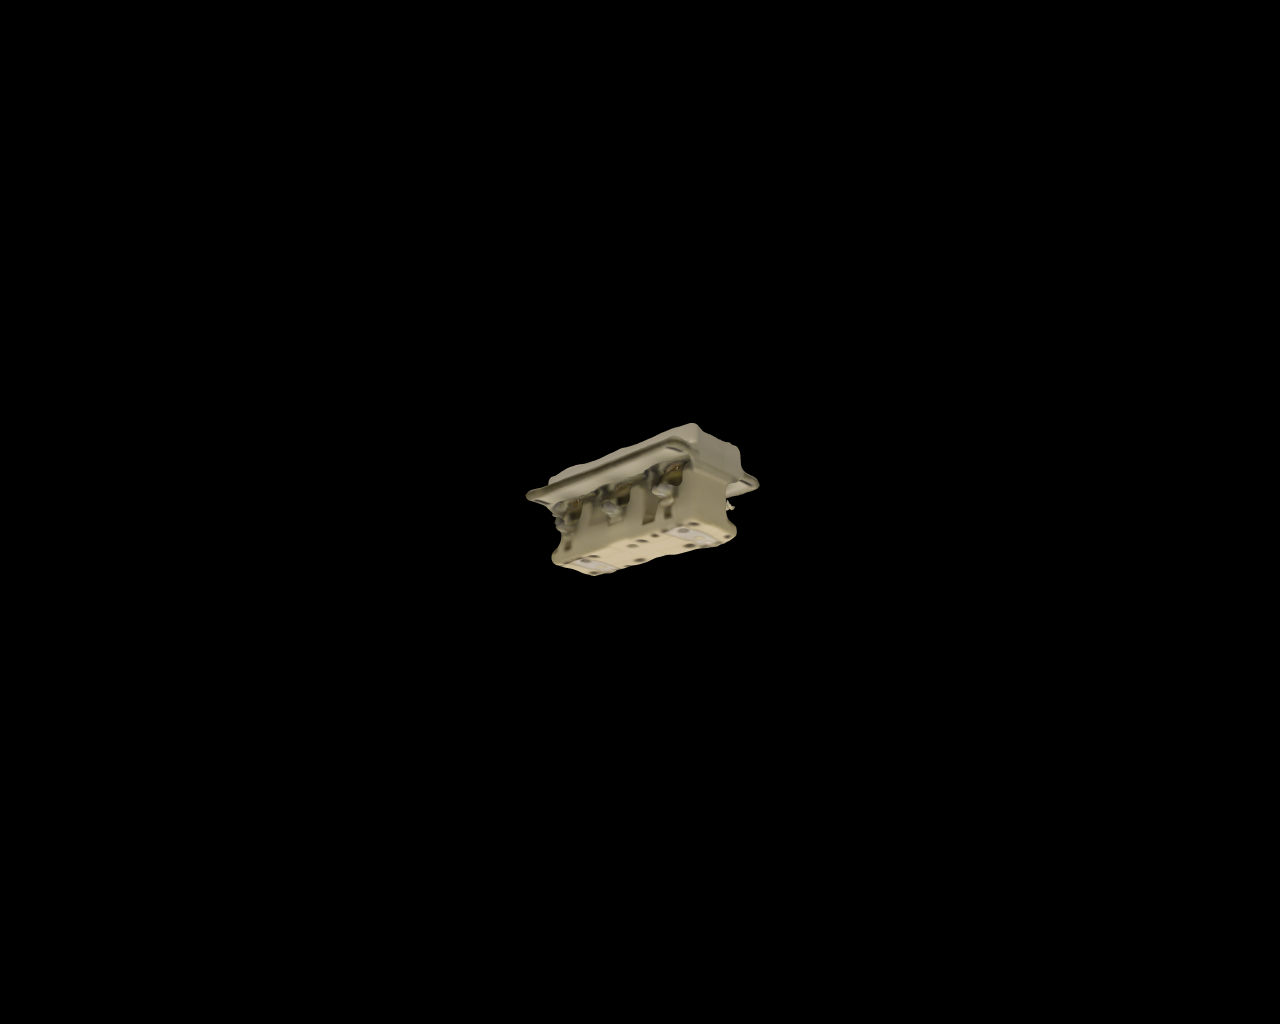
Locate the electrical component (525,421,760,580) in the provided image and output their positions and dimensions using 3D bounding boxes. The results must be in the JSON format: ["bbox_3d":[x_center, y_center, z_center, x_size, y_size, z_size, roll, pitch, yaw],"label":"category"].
[{"bbox_3d":[0.001,-0.003,0.650,0.121,0.063,0.079,-17,-27,38],"label":"electrical component"}]
